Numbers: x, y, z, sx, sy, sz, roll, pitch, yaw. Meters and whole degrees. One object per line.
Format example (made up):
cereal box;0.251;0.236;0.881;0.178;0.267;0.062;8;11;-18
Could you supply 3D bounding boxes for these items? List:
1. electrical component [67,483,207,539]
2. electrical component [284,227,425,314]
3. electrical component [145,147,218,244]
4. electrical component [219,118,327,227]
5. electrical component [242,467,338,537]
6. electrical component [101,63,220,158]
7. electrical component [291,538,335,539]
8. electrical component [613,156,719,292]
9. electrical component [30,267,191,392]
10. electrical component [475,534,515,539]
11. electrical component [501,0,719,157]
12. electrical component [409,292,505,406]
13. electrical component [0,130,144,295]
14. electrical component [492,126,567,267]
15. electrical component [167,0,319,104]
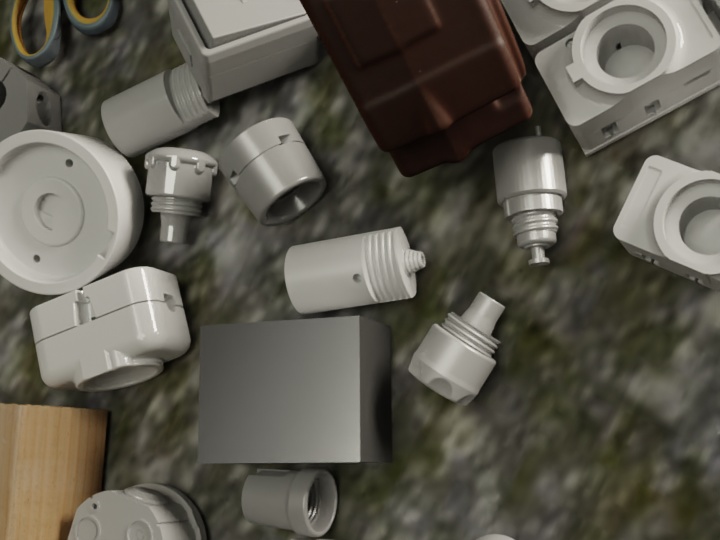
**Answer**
electrical component;-0.141;0.174;0.673;0.080;0.051;0.080;-4;79;22
electrical component;0.000;0.000;0.652;0.081;0.043;0.043;-10;77;20
electrical component;-0.120;-0.049;0.711;0.048;0.048;0.062;6;90;23
electrical component;-0.054;-0.060;0.680;0.055;0.055;0.047;-38;72;12
electrical component;-0.043;0.138;0.647;0.046;0.040;0.040;-1;80;27
electrical component;-0.128;-0.111;0.725;0.081;0.043;0.043;-22;73;17
electrical component;-0.012;0.187;0.618;0.089;0.050;0.055;2;82;23
electrical component;0.187;-0.020;0.572;0.089;0.056;0.050;26;91;24
electrical component;-0.163;0.043;0.705;0.095;0.054;0.059;-21;73;18
electrical component;0.066;0.167;0.582;0.044;0.065;0.044;-4;79;22
electrical component;0.181;-0.160;0.595;0.186;0.060;0.105;-29;71;14
electrical component;0.060;0.043;0.620;0.043;0.043;0.062;33;92;24
electrical component;-0.198;-0.041;0.726;0.108;0.060;0.108;2;100;14
electrical component;0.099;-0.041;0.620;0.040;0.040;0.078;-9;77;21
electrical component;-0.068;-0.161;0.686;0.096;0.061;0.061;-23;70;-14
